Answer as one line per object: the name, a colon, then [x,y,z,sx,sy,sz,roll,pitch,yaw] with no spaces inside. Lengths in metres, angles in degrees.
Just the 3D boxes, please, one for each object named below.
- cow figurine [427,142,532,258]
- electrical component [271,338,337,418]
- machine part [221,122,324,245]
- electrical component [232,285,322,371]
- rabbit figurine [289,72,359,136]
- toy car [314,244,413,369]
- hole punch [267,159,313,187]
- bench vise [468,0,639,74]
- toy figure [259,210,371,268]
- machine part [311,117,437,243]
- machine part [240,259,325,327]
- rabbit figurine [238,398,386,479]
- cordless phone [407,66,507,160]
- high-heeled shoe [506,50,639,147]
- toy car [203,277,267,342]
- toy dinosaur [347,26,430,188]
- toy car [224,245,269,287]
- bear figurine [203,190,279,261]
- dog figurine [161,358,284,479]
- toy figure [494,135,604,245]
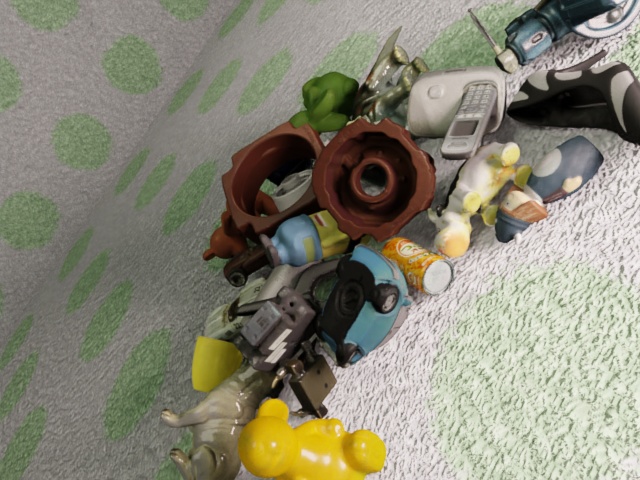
cow figurine: [0.201,-0.056,0.731,0.167,0.068,0.098,-51,26,0]
electrical component: [-0.021,0.202,0.759,0.045,0.102,0.078,-15,25,40]
machine part: [-0.067,-0.099,0.977,0.201,0.087,0.202,-30,53,10]
electrical component: [-0.056,0.128,0.767,0.058,0.134,0.115,41,90,26]
rabbit figurine: [0.006,-0.248,1.089,0.170,0.121,0.159,-48,25,-17]
toy car: [0.069,0.095,0.727,0.109,0.103,0.161,37,107,52]
hole punch: [-0.061,-0.149,1.167,0.142,0.092,0.116,-43,2,23]
bench vise: [0.343,-0.308,0.708,0.224,0.128,0.241,-27,13,4]
toy figure: [-0.003,-0.005,0.872,0.180,0.089,0.082,-21,66,-12]
machine part: [0.078,-0.086,0.775,0.180,0.056,0.179,2,95,22]
machine part: [-0.063,0.092,0.929,0.243,0.079,0.079,-57,32,-5]
rabbit figurine: [-0.029,0.251,0.646,0.163,0.173,0.122,20,80,53]
cordless phone: [0.183,-0.167,0.772,0.147,0.088,0.184,5,45,31]
high-heeled shoe: [0.314,-0.149,0.658,0.145,0.086,0.249,-35,30,30]
toy car: [-0.160,0.145,1.028,0.202,0.056,0.073,-36,36,27]
toy dinosaur: [0.112,-0.240,0.989,0.192,0.131,0.405,-34,31,29]
toy car: [-0.100,0.018,1.031,0.202,0.053,0.089,-31,17,14]
bear figurine: [-0.170,-0.015,1.162,0.132,0.120,0.195,38,125,19]
dog figurine: [-0.125,0.282,0.828,0.190,0.121,0.172,-32,69,4]
toy figure: [0.269,-0.059,0.658,0.154,0.058,0.064,-45,-6,17]
